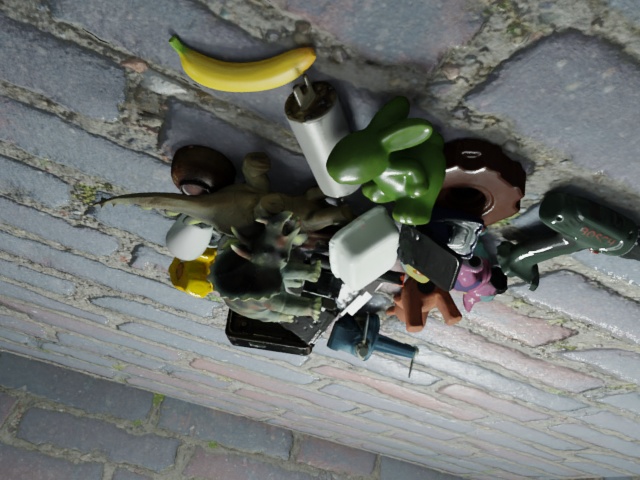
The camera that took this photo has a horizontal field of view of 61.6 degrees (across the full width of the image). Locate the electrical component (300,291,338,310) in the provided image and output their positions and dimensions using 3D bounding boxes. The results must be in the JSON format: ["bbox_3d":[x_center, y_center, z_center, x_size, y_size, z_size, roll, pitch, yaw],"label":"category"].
[{"bbox_3d":[-0.007,0.115,1.029,0.063,0.021,0.094,12,173,32],"label":"electrical component"}]

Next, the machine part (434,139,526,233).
[{"bbox_3d":[0.225,-0.079,0.833,0.179,0.056,0.179,9,149,5],"label":"machine part"}]

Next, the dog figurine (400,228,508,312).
[{"bbox_3d":[0.252,0.058,1.007,0.192,0.108,0.219,-1,150,18],"label":"dog figurine"}]

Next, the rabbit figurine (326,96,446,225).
[{"bbox_3d":[0.094,-0.105,0.731,0.170,0.121,0.159,6,127,-38],"label":"rabbit figurine"}]

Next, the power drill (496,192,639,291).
[{"bbox_3d":[0.423,0.017,0.903,0.232,0.086,0.207,26,149,-21],"label":"power drill"}]

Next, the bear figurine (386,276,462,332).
[{"bbox_3d":[0.210,0.151,1.144,0.120,0.132,0.195,-9,151,-8],"label":"bear figurine"}]

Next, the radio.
[{"bbox_3d":[-0.120,0.210,1.360,0.230,0.131,0.073,7,152,8],"label":"radio"}]

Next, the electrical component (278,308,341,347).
[{"bbox_3d":[-0.021,0.167,1.261,0.115,0.058,0.134,34,107,1],"label":"electrical component"}]

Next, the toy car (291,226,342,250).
[{"bbox_3d":[-0.002,-0.003,1.042,0.202,0.053,0.089,7,153,5],"label":"toy car"}]

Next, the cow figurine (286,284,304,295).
[{"bbox_3d":[-0.080,0.104,1.191,0.098,0.068,0.167,55,156,-9],"label":"cow figurine"}]

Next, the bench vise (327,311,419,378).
[{"bbox_3d":[0.136,0.246,1.306,0.241,0.128,0.223,18,174,-9],"label":"bench vise"}]

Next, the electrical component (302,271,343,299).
[{"bbox_3d":[0.005,0.088,1.065,0.075,0.047,0.119,15,171,0],"label":"electrical component"}]

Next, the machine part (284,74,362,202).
[{"bbox_3d":[0.011,-0.141,0.779,0.079,0.079,0.243,-1,148,21],"label":"machine part"}]

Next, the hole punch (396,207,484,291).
[{"bbox_3d":[0.191,0.001,0.855,0.116,0.092,0.142,35,158,22],"label":"hole punch"}]

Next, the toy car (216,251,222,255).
[{"bbox_3d":[-0.167,0.044,1.111,0.109,0.103,0.161,-30,177,16],"label":"toy car"}]

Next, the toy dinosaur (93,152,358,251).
[{"bbox_3d":[-0.114,-0.046,0.890,0.471,0.105,0.198,12,149,-27],"label":"toy dinosaur"}]

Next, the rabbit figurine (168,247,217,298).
[{"bbox_3d":[-0.245,0.083,1.214,0.173,0.122,0.162,8,159,-34],"label":"rabbit figurine"}]

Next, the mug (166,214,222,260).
[{"bbox_3d":[-0.244,-0.014,1.081,0.109,0.081,0.107,16,145,-23],"label":"mug"}]

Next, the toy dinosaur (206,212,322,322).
[{"bbox_3d":[-0.111,0.081,0.943,0.192,0.131,0.405,14,158,-15],"label":"toy dinosaur"}]
